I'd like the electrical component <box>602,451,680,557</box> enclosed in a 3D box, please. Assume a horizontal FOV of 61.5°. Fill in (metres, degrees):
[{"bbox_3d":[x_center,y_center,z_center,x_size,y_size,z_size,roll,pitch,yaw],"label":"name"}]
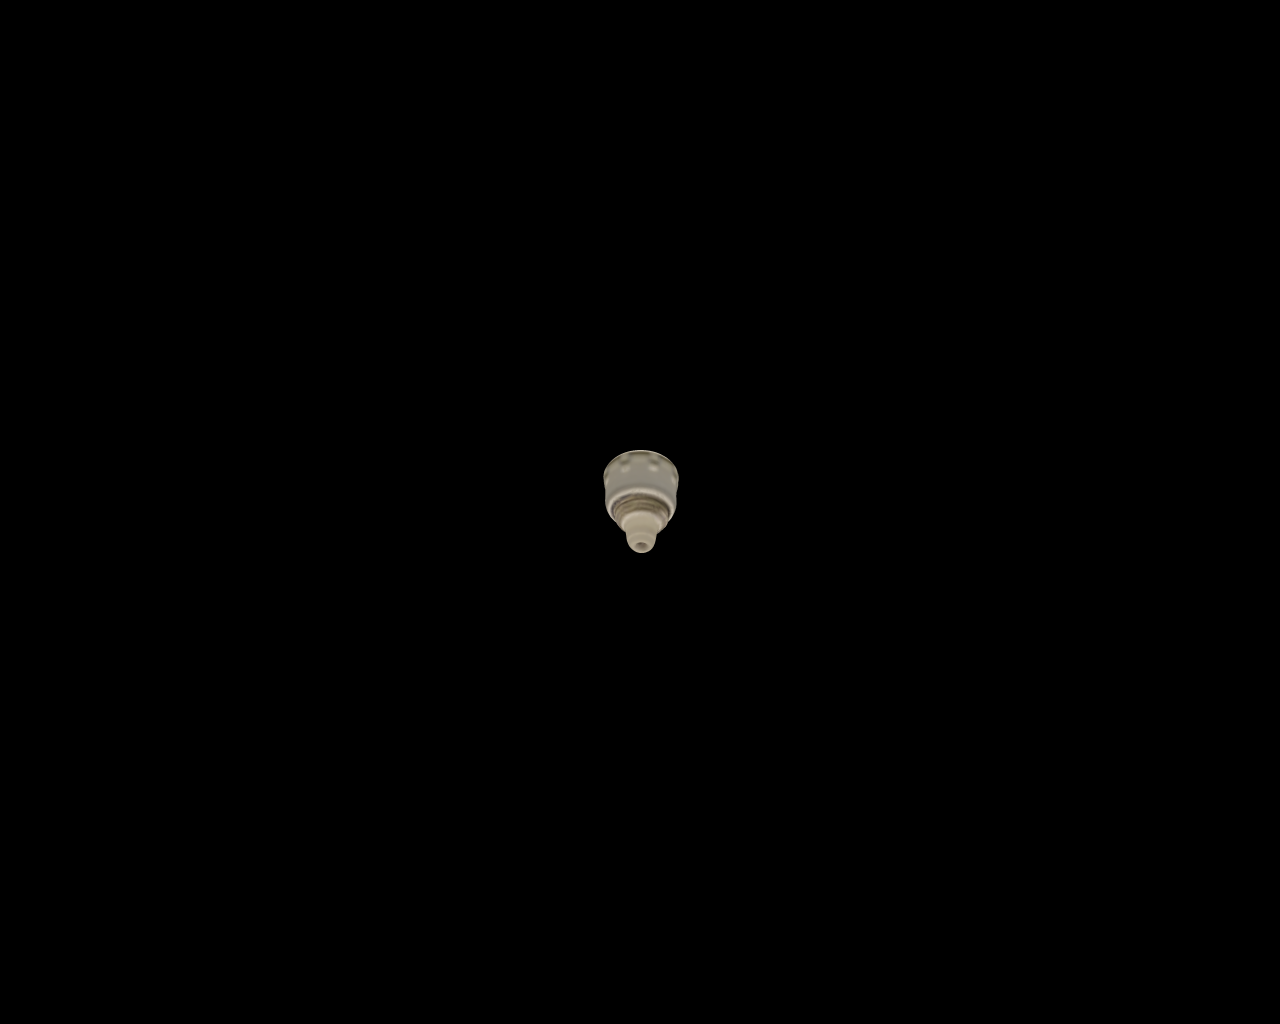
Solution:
[{"bbox_3d":[0.001,-0.003,0.650,0.048,0.062,0.048,0,-39,0],"label":"electrical component"}]
